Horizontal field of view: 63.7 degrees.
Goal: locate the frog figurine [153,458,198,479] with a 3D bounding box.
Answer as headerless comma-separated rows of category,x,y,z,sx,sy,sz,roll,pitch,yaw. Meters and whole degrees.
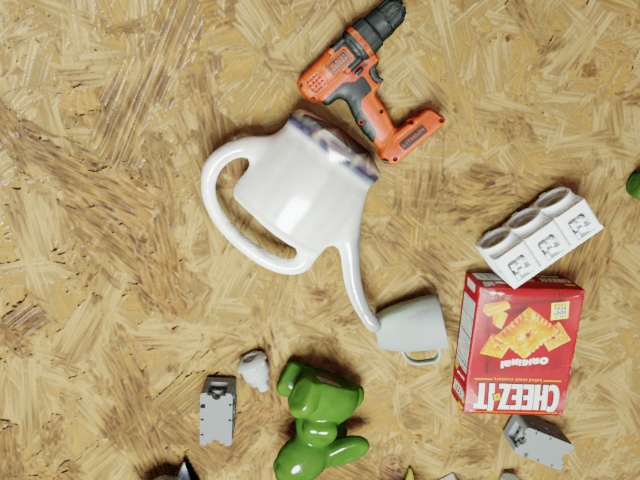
frog figurine,-0.261,0.451,0.822,0.160,0.125,0.134,-28,123,-8

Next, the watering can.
watering can,0.002,-0.037,0.733,0.346,0.105,0.223,37,97,-8
